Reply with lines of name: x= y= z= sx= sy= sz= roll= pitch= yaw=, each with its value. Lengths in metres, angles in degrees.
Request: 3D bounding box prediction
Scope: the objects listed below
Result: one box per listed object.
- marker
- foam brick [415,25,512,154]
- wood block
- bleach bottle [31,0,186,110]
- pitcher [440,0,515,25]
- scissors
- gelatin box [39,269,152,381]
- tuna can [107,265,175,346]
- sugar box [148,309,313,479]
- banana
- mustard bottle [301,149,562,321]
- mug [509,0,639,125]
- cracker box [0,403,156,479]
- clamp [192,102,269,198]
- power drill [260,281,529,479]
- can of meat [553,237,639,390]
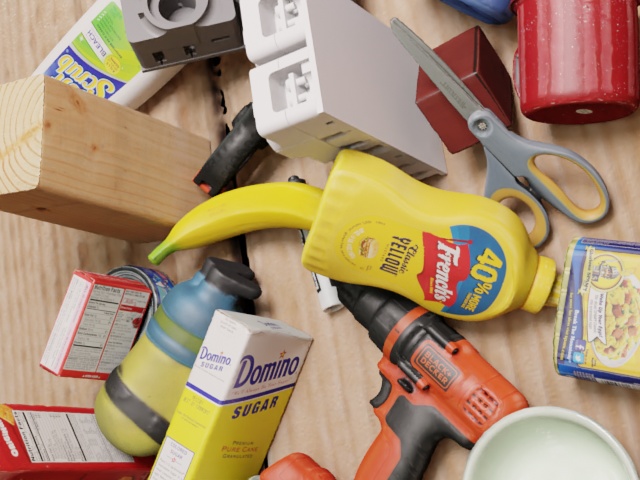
marker: x=-0.006 y=0.001 z=0.876 sx=0.020 sy=0.020 sz=0.121 roll=-27 pitch=67 yaw=25
foam brick: x=0.107 y=-0.111 z=0.786 sx=0.051 sy=0.053 sz=0.078 roll=-26 pitch=28 yaw=25
wood block: x=-0.189 y=-0.060 z=0.892 sx=0.091 sy=0.205 sz=0.090 roll=-6 pitch=78 yaw=31
bleach bottle: x=-0.220 y=-0.138 z=1.009 sx=0.251 sy=0.068 sz=0.102 roll=-40 pitch=87 yaw=26
pitcher: x=0.137 y=-0.292 z=0.775 sx=0.149 sy=0.144 sz=0.243 roll=37 pitch=104 yaw=41
scissors: x=0.110 y=-0.064 z=0.753 sx=0.201 sy=0.016 sz=0.096 roll=33 pitch=122 yaw=-4
gelatin box: x=-0.189 y=0.073 z=0.903 sx=0.030 sy=0.073 sz=0.089 roll=22 pitch=93 yaw=34
tuna can: x=-0.167 y=0.066 z=0.957 sx=0.086 sy=0.033 sz=0.086 roll=-7 pitch=77 yaw=31
sugar box: x=-0.074 y=0.147 z=0.847 sx=0.048 sy=0.093 sz=0.176 roll=27 pitch=96 yaw=32
banana: x=-0.050 y=-0.016 z=0.867 sx=0.198 sy=0.037 sz=0.069 roll=-12 pitch=46 yaw=34
mustard bottle: x=0.089 y=0.009 z=0.755 sx=0.191 sy=0.058 sz=0.096 roll=19 pitch=126 yaw=0
mug: x=0.174 y=-0.126 z=0.753 sx=0.117 sy=0.093 sz=0.081 roll=-10 pitch=78 yaw=62
cracker box: x=-0.263 y=0.211 z=0.882 sx=0.164 sy=0.213 sz=0.072 roll=-42 pitch=62 yaw=19
clamp: x=-0.051 y=-0.096 z=0.875 sx=0.039 sy=0.120 sz=0.172 roll=40 pitch=110 yaw=3
power drill: x=0.038 y=0.132 z=0.800 sx=0.185 sy=0.057 sz=0.188 roll=43 pitch=104 yaw=31
can of meat: x=0.206 y=0.050 z=0.710 sx=0.084 sy=0.057 sz=0.102 roll=7 pitch=85 yaw=35
